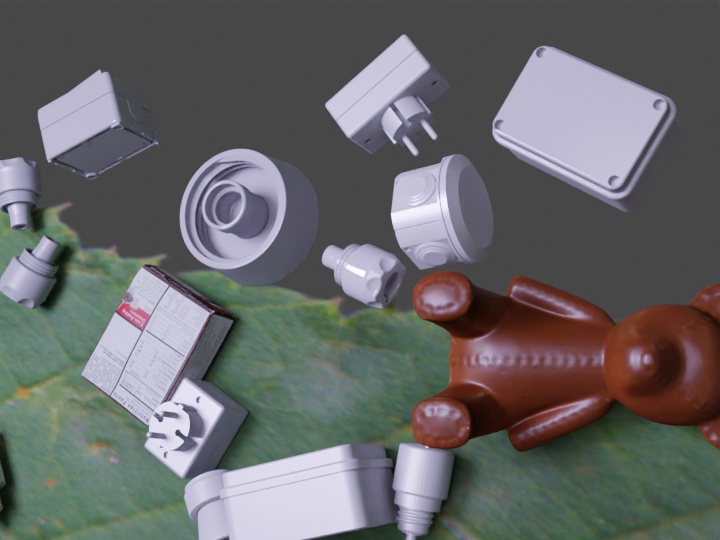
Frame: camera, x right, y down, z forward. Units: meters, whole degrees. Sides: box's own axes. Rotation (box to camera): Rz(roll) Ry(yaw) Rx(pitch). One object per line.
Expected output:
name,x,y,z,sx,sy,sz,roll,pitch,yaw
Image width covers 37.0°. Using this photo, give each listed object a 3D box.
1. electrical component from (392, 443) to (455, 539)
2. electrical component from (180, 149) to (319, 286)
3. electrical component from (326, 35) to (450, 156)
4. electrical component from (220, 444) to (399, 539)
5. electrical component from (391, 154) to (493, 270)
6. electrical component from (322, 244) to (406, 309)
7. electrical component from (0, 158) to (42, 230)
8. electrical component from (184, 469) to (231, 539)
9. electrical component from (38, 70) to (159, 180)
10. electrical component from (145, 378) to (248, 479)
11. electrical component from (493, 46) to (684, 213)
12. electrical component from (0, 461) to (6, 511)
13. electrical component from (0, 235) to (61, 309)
electrical component,0.043,0.158,0.767,0.040,0.040,0.078,8,82,27
electrical component,-0.094,-0.045,0.866,0.108,0.060,0.108,-6,76,24
electrical component,0.032,-0.121,0.830,0.083,0.047,0.075,-40,65,13
electrical component,-0.036,0.165,0.782,0.113,0.078,0.057,-17,75,21
electrical component,0.061,-0.040,0.781,0.051,0.080,0.080,-12,74,28
electrical component,0.000,0.000,0.821,0.062,0.043,0.043,25,90,29
electrical component,-0.313,-0.068,0.985,0.043,0.043,0.062,-17,73,21
electrical component,-0.108,0.187,0.826,0.045,0.045,0.055,-34,56,15
electrical component,-0.237,-0.127,0.951,0.096,0.062,0.061,-24,70,19
electrical component,-0.138,0.123,0.840,0.047,0.077,0.065,32,93,28
electrical component,0.160,-0.100,0.759,0.113,0.057,0.078,31,93,28
electrical component,-0.334,0.183,0.939,0.043,0.043,0.081,-28,68,17
electrical component,-0.290,0.000,0.959,0.043,0.043,0.062,33,93,27
